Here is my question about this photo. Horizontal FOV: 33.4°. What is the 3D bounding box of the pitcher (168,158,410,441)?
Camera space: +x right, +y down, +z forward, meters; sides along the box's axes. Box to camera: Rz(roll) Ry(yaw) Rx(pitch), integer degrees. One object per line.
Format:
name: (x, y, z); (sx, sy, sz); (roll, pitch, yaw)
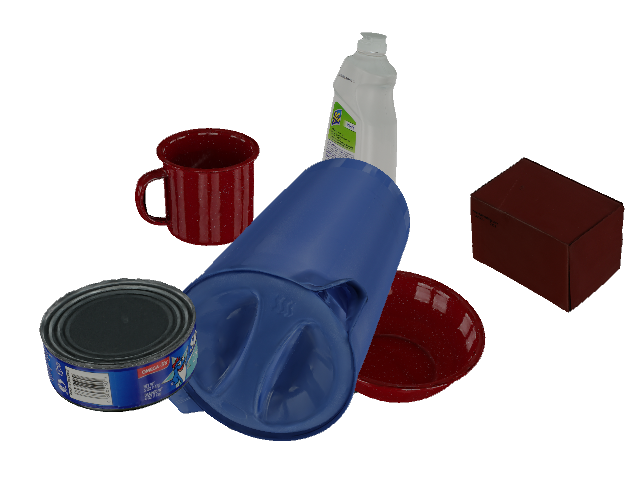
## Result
pitcher: (-0.017, 0.034, 0.803); (0.149, 0.145, 0.242); (11, 28, 13)

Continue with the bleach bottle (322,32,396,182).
bleach bottle: (0.046, -0.095, 1.152); (0.067, 0.251, 0.103); (-7, 24, -34)

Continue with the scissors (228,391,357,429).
scissors: (-0.030, 0.184, 1.189); (0.201, 0.016, 0.096); (4, 23, -13)

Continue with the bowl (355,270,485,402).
bowl: (0.067, 0.097, 0.981); (0.162, 0.055, 0.162); (4, 38, -3)

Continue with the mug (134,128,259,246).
mug: (-0.113, -0.045, 0.976); (0.117, 0.081, 0.093); (-15, 34, -27)

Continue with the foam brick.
foam brick: (0.135, -0.005, 0.639); (0.051, 0.053, 0.078); (-32, 44, -26)

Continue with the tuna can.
tuna can: (-0.112, 0.058, 0.599); (0.086, 0.034, 0.086); (-1, 30, 0)
